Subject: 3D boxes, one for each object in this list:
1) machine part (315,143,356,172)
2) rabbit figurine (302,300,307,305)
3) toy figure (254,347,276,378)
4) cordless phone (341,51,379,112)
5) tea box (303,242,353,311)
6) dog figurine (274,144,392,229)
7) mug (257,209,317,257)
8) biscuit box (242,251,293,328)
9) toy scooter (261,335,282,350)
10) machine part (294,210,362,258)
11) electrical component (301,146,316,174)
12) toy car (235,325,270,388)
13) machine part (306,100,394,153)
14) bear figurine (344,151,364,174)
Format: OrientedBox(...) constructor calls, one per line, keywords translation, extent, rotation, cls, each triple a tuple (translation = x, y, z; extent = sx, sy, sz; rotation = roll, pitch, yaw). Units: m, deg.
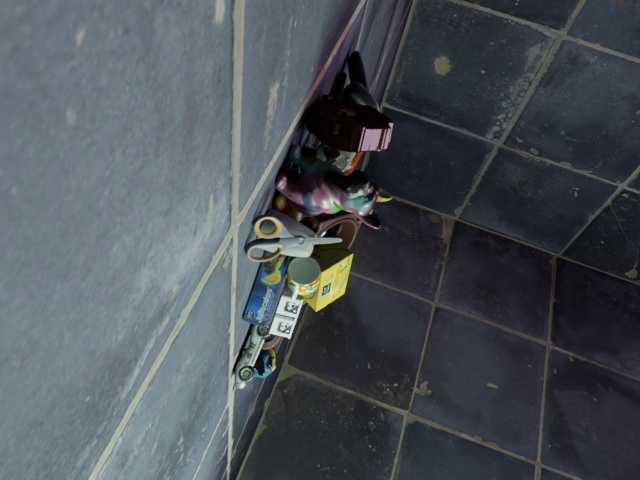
OrientedBox(translation=(0.045, -0.207, 1.170), extent=(0.243, 0.079, 0.079), rotation=(-64, 172, -56), cls="machine part")
OrientedBox(translation=(-0.056, 0.072, 1.496), extent=(0.158, 0.121, 0.170), rotation=(72, -6, -51), cls="rabbit figurine")
OrientedBox(translation=(-0.167, 0.351, 1.566), extent=(0.180, 0.082, 0.089), rotation=(57, 56, -82), cls="toy figure")
OrientedBox(translation=(0.074, -0.363, 1.342), extent=(0.146, 0.089, 0.184), rotation=(137, -50, -60), cls="cordless phone")
OrientedBox(translation=(0.014, 0.084, 1.283), extent=(0.098, 0.068, 0.169), rotation=(-31, 151, -26), cls="tea box")
OrientedBox(translation=(0.024, -0.082, 1.050), extent=(0.191, 0.219, 0.108), rotation=(101, 13, -60), cls="dog figurine")
OrientedBox(translation=(-0.062, -0.003, 1.064), extent=(0.109, 0.107, 0.080), rotation=(71, 41, -80), cls="mug")
OrientedBox(translation=(-0.111, 0.091, 1.196), extent=(0.063, 0.059, 0.202), rotation=(-45, 154, -82), cls="biscuit box")
OrientedBox(translation=(-0.129, 0.218, 1.491), extent=(0.135, 0.075, 0.184), rotation=(102, 5, -72), cls="toy scooter")
OrientedBox(translation=(-0.003, -0.004, 1.307), extent=(0.201, 0.087, 0.201), rotation=(-17, 141, -42), cls="machine part")
OrientedBox(translation=(-0.030, -0.144, 1.202), extent=(0.119, 0.048, 0.075), rotation=(103, 9, -63), cls="electrical component")
OrientedBox(translation=(-0.170, 0.278, 1.362), extent=(0.073, 0.056, 0.201), rotation=(120, -7, -78), cls="toy car")
OrientedBox(translation=(0.062, -0.236, 1.095), extent=(0.179, 0.179, 0.056), rotation=(-63, 167, -59), cls="machine part")
OrientedBox(translation=(0.045, -0.178, 1.467), extent=(0.195, 0.120, 0.132), rotation=(97, 11, -58), cls="bear figurine")
